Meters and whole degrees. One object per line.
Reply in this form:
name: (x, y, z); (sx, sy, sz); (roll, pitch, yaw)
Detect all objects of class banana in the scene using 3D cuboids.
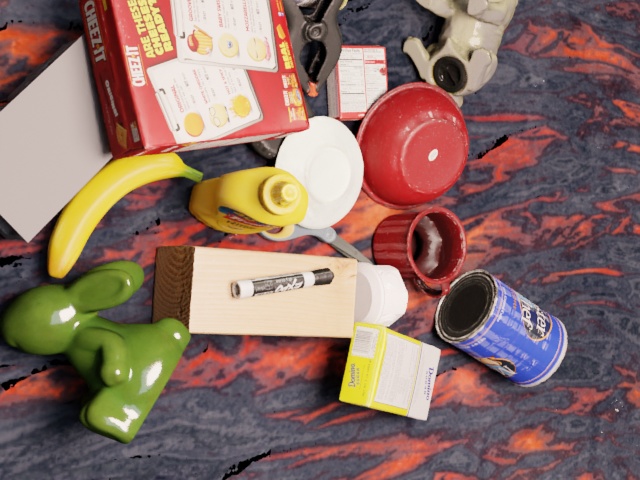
banana: (-0.212, -0.041, 1.096); (0.197, 0.037, 0.069); (-38, 85, -24)

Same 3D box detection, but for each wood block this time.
wood block: (-0.070, 0.058, 1.168); (0.205, 0.090, 0.091); (5, 87, -34)

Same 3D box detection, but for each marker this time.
marker: (-0.036, 0.045, 1.124); (0.120, 0.020, 0.020); (-8, 94, -34)

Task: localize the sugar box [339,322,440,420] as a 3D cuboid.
sugar box: (0.085, 0.157, 1.256); (0.176, 0.048, 0.093); (30, 70, -62)

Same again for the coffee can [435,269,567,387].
coffee can: (0.231, 0.114, 1.362); (0.140, 0.103, 0.102); (32, 72, -29)

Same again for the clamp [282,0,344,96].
clamp: (-0.020, -0.244, 1.197); (0.120, 0.039, 0.171); (-1, 119, -19)

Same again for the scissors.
scissors: (-0.008, 0.002, 1.254); (0.096, 0.016, 0.201); (-47, 114, -23)

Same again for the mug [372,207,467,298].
mug: (0.123, 0.018, 1.302); (0.093, 0.082, 0.117); (-35, 108, -29)

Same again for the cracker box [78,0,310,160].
cracker box: (-0.124, -0.175, 1.083); (0.213, 0.072, 0.164); (-12, 90, -42)

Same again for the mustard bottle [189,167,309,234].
mustard bottle: (-0.065, -0.041, 1.104); (0.096, 0.192, 0.058); (16, 81, -21)

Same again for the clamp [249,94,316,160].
clamp: (-0.078, -0.143, 1.193); (0.209, 0.036, 0.164); (38, 65, -30)

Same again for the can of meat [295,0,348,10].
can of meat: (-0.016, -0.318, 1.228); (0.083, 0.058, 0.102); (0, 89, -32)

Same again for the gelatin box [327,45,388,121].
gelatin box: (0.044, -0.189, 1.283); (0.073, 0.030, 0.089); (-6, 93, -32)

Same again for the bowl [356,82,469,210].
bowl: (0.123, -0.107, 1.291); (0.161, 0.055, 0.162); (-10, 112, -25)
